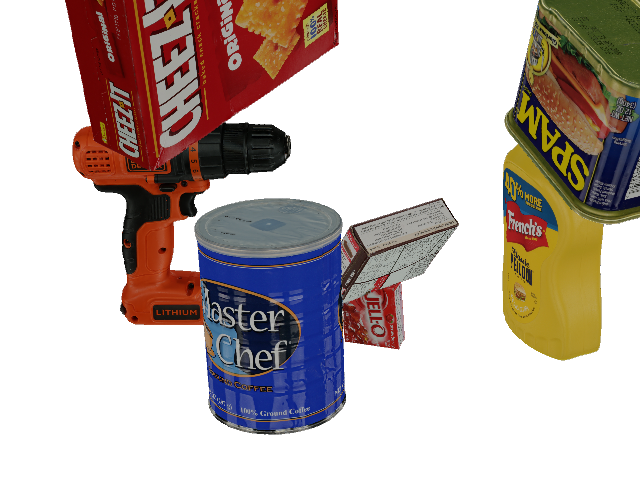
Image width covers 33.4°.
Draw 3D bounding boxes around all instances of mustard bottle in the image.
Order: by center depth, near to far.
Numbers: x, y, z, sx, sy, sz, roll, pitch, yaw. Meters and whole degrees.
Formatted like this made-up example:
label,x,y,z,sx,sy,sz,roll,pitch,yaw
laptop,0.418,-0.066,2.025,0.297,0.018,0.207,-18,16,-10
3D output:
label,x,y,z,sx,sy,sz,roll,pitch,yaw
mustard bottle,0.168,-0.015,0.779,0.058,0.192,0.096,-12,28,-14

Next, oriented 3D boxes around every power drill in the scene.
label,x,y,z,sx,sy,sz,roll,pitch,yaw
power drill,-0.114,-0.018,0.933,0.184,0.188,0.057,0,27,5

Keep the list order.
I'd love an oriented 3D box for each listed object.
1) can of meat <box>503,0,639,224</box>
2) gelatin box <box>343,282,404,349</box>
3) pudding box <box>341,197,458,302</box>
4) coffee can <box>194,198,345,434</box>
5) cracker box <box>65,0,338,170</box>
label,x,y,z,sx,sy,sz,roll,pitch,yaw
can of meat,0.145,-0.074,0.550,0.057,0.084,0.102,-13,47,-17
gelatin box,0.064,0.088,1.329,0.073,0.089,0.030,6,29,23
pudding box,0.066,0.010,1.020,0.113,0.039,0.090,-19,-25,-32
coffee can,-0.034,0.052,0.764,0.103,0.140,0.103,-2,21,0
cracker box,-0.076,-0.174,0.772,0.072,0.164,0.213,28,50,29
